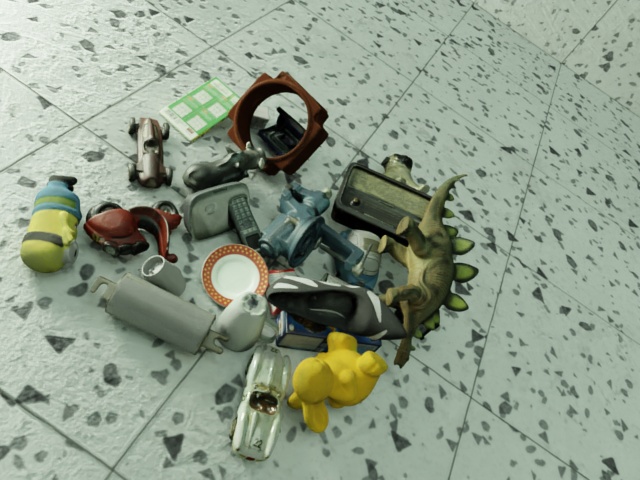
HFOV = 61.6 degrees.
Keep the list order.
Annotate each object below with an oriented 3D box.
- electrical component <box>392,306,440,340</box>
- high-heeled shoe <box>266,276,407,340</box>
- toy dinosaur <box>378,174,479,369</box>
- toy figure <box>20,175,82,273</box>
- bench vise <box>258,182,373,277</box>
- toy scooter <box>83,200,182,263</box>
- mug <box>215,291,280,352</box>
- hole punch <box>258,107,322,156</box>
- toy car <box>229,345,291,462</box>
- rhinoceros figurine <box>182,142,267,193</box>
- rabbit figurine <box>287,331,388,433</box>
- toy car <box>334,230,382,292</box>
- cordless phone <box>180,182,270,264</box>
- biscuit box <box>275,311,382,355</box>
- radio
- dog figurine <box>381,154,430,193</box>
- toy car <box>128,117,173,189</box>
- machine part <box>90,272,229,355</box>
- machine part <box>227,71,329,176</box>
[{"bbox_3d":[0.188,0.158,1.140,0.119,0.075,0.048,26,45,-14],"label":"electrical component"},{"bbox_3d":[0.028,0.126,0.959,0.249,0.086,0.145,20,10,22],"label":"high-heeled shoe"},{"bbox_3d":[0.225,0.038,1.113,0.198,0.105,0.471,23,68,-19],"label":"toy dinosaur"},{"bbox_3d":[-0.461,-0.027,0.927,0.089,0.082,0.180,-6,63,-10],"label":"toy figure"},{"bbox_3d":[0.000,-0.011,1.109,0.241,0.128,0.223,33,42,16],"label":"bench vise"},{"bbox_3d":[-0.331,-0.008,0.989,0.184,0.075,0.135,-9,61,-40],"label":"toy scooter"},{"bbox_3d":[-0.123,0.146,0.954,0.109,0.107,0.081,29,47,-3],"label":"mug"},{"bbox_3d":[-0.078,-0.256,1.335,0.142,0.092,0.115,42,12,13],"label":"hole punch"},{"bbox_3d":[-0.097,0.268,0.904,0.073,0.056,0.202,22,47,-12],"label":"toy car"},{"bbox_3d":[-0.204,-0.151,1.148,0.190,0.112,0.073,-23,66,-30],"label":"rhinoceros figurine"},{"bbox_3d":[0.007,0.238,0.919,0.122,0.162,0.173,41,12,29],"label":"rabbit figurine"},{"bbox_3d":[0.087,0.033,1.168,0.109,0.103,0.162,16,46,-16],"label":"toy car"},{"bbox_3d":[-0.187,-0.016,1.081,0.146,0.089,0.184,-23,87,-40],"label":"cordless phone"},{"bbox_3d":[0.018,0.179,1.038,0.202,0.059,0.063,12,49,-21],"label":"biscuit box"},{"bbox_3d":[0.146,-0.070,1.228,0.230,0.073,0.131,24,67,6],"label":"radio"},{"bbox_3d":[0.173,-0.154,1.387,0.172,0.121,0.191,10,36,-27],"label":"dog figurine"},{"bbox_3d":[-0.360,-0.193,1.139,0.089,0.053,0.202,4,54,-23],"label":"toy car"},{"bbox_3d":[-0.268,0.125,0.911,0.243,0.079,0.079,28,46,-5],"label":"machine part"},{"bbox_3d":[-0.097,-0.265,1.234,0.201,0.201,0.087,46,10,10],"label":"machine part"}]
